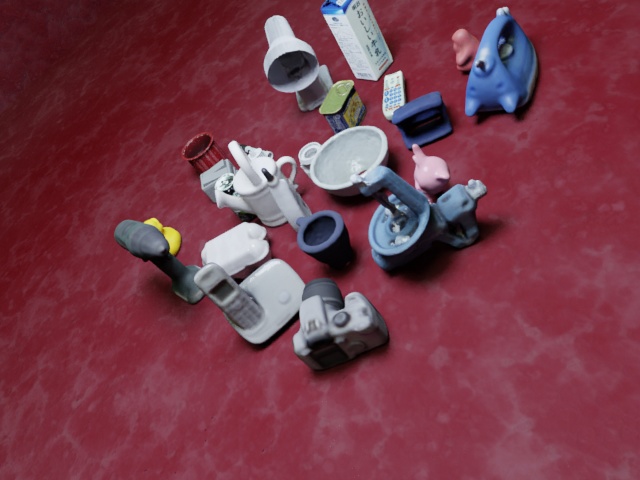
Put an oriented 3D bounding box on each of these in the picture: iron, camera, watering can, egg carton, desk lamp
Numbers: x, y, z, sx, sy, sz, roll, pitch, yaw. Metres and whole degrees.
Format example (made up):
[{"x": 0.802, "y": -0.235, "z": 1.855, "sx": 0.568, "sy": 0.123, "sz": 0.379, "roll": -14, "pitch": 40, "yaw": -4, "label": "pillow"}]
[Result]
[{"x": 0.344, "y": -0.360, "z": 1.094, "sx": 0.118, "sy": 0.142, "sz": 0.258, "roll": 2, "pitch": 56, "yaw": 35, "label": "iron"}, {"x": 0.019, "y": 0.118, "z": 0.931, "sx": 0.143, "sy": 0.101, "sz": 0.136, "roll": -25, "pitch": 44, "yaw": 14, "label": "camera"}, {"x": -0.131, "y": -0.117, "z": 1.162, "sx": 0.173, "sy": 0.195, "sz": 0.100, "roll": -48, "pitch": 44, "yaw": -11, "label": "watering can"}, {"x": -0.168, "y": 0.031, "z": 1.152, "sx": 0.150, "sy": 0.070, "sz": 0.107, "roll": -29, "pitch": 44, "yaw": 10, "label": "egg carton"}, {"x": -0.056, "y": -0.408, "z": 1.347, "sx": 0.118, "sy": 0.214, "sz": 0.203, "roll": -26, "pitch": 44, "yaw": 12, "label": "desk lamp"}]

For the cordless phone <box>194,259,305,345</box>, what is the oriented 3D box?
[{"x": -0.118, "y": 0.081, "z": 0.991, "sx": 0.148, "sy": 0.186, "sz": 0.093, "roll": -44, "pitch": 43, "yaw": -7, "label": "cordless phone"}]

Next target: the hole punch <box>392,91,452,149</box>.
[{"x": 0.195, "y": -0.252, "z": 1.138, "sx": 0.108, "sy": 0.091, "sz": 0.101, "roll": -22, "pitch": 45, "yaw": 17, "label": "hole punch"}]

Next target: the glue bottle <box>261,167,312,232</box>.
[{"x": -0.065, "y": -0.081, "z": 1.103, "sx": 0.037, "sy": 0.174, "sz": 0.078, "roll": -27, "pitch": 44, "yaw": 12, "label": "glue bottle"}]

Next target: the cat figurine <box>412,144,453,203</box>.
[{"x": 0.192, "y": -0.120, "z": 1.008, "sx": 0.067, "sy": 0.118, "sz": 0.127, "roll": -27, "pitch": 44, "yaw": 11, "label": "cat figurine"}]

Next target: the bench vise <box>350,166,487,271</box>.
[{"x": 0.148, "y": -0.061, "z": 0.911, "sx": 0.207, "sy": 0.220, "sz": 0.121, "roll": -37, "pitch": 43, "yaw": 1, "label": "bench vise"}]

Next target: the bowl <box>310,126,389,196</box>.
[{"x": 0.069, "y": -0.144, "z": 1.141, "sx": 0.167, "sy": 0.075, "sz": 0.167, "roll": -18, "pitch": 46, "yaw": 20, "label": "bowl"}]

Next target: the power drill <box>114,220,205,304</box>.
[{"x": -0.309, "y": 0.037, "z": 1.138, "sx": 0.228, "sy": 0.209, "sz": 0.076, "roll": 21, "pitch": 67, "yaw": 43, "label": "power drill"}]

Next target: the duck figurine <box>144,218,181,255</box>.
[{"x": -0.370, "y": -0.006, "z": 1.305, "sx": 0.077, "sy": 0.086, "sz": 0.104, "roll": -30, "pitch": 43, "yaw": 8, "label": "duck figurine"}]

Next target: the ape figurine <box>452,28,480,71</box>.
[{"x": 0.303, "y": -0.399, "z": 1.191, "sx": 0.075, "sy": 0.092, "sz": 0.078, "roll": 17, "pitch": 65, "yaw": 41, "label": "ape figurine"}]

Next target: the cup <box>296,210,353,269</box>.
[{"x": 0.010, "y": 0.004, "z": 1.039, "sx": 0.092, "sy": 0.095, "sz": 0.117, "roll": -49, "pitch": 44, "yaw": -12, "label": "cup"}]
